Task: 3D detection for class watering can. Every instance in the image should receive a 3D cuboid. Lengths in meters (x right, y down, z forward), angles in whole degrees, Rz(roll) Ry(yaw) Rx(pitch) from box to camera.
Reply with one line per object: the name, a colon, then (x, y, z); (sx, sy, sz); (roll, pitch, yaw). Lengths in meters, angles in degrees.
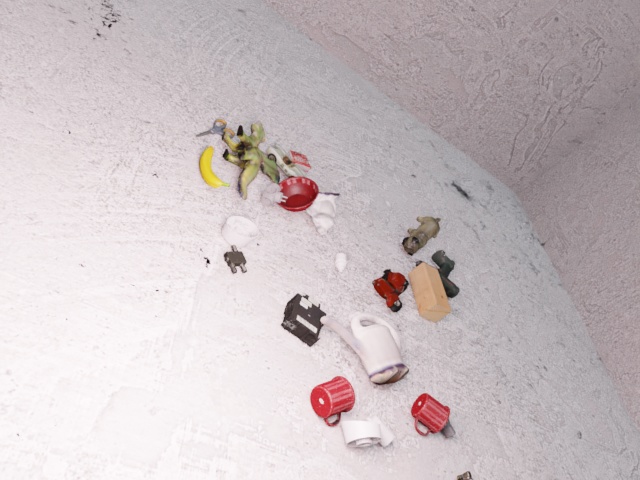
watering can: (0.144, 0.319, 1.522); (0.346, 0.102, 0.229); (13, 45, -47)

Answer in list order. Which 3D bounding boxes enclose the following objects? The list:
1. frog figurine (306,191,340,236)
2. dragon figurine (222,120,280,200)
frog figurine: (0.006, -0.095, 1.880); (0.137, 0.122, 0.160); (10, 81, -56)
dragon figurine: (-0.218, -0.270, 1.808); (0.240, 0.121, 0.419); (24, 45, -45)
